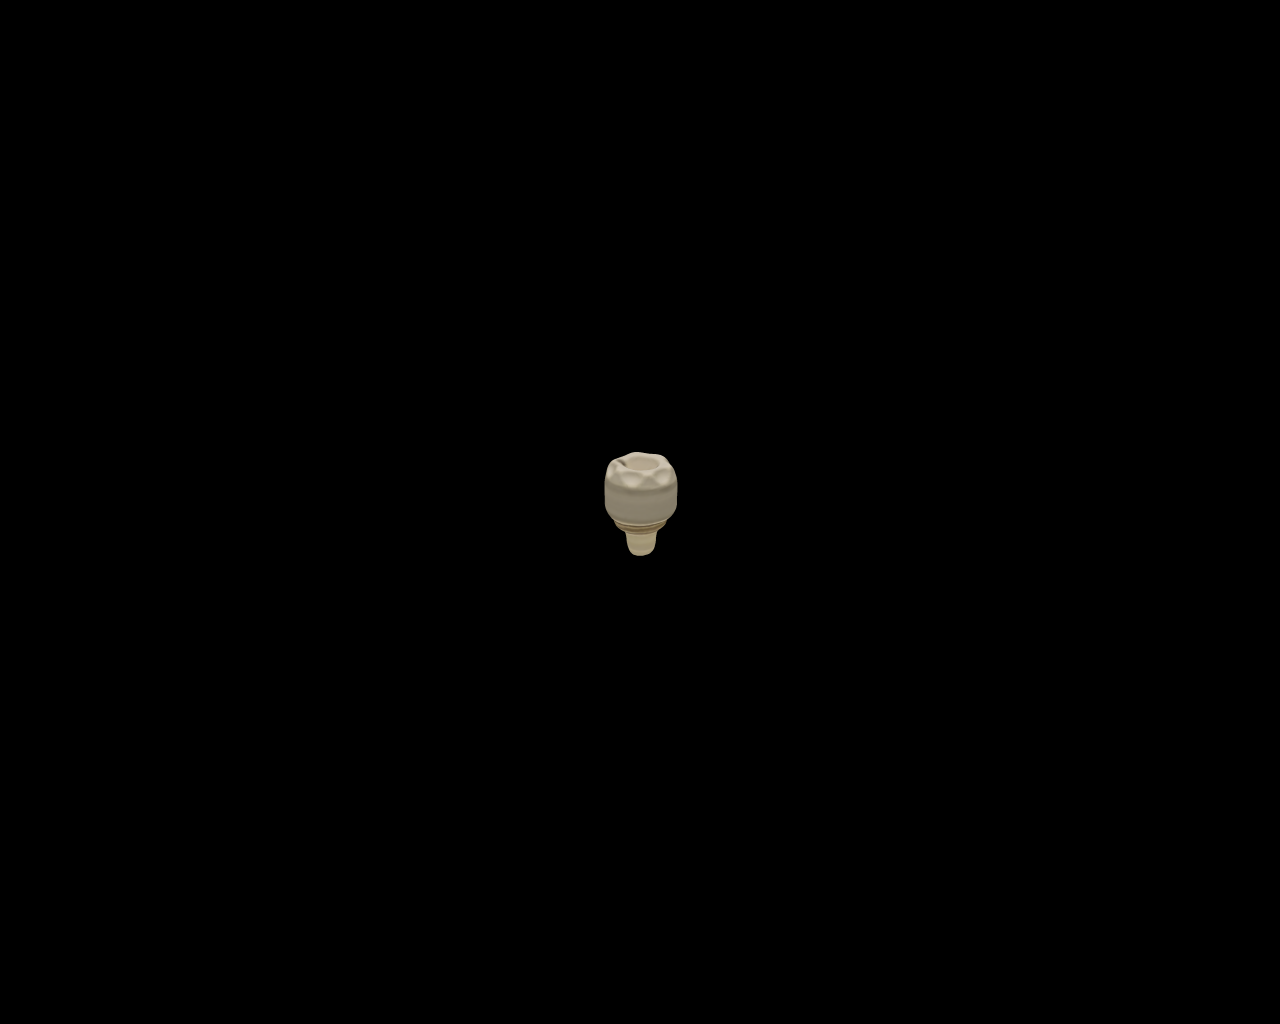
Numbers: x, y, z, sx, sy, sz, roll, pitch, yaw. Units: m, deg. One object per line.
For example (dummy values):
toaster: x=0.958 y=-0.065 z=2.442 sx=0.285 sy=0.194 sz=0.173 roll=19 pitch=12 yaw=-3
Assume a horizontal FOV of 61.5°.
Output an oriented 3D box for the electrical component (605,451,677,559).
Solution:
electrical component: x=0.001 y=-0.003 z=0.650 sx=0.043 sy=0.062 sz=0.043 roll=0 pitch=25 yaw=0
